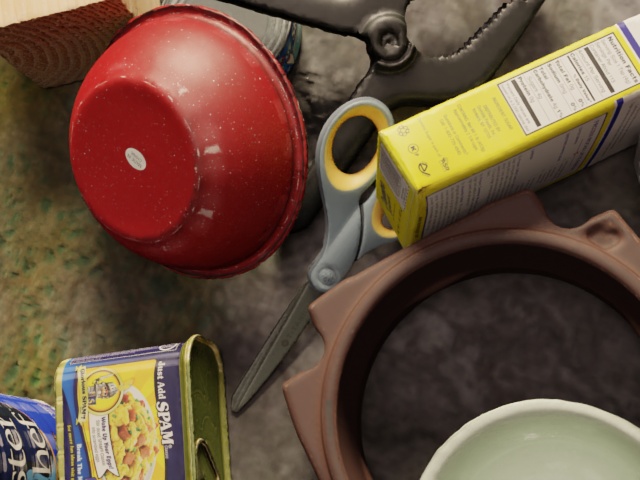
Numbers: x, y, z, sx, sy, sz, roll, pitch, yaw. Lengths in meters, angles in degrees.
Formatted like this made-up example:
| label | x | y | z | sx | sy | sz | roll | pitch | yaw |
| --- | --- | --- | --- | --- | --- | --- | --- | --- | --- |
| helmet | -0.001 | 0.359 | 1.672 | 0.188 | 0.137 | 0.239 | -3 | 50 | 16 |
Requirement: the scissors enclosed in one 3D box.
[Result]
| label | x | y | z | sx | sy | sz | roll | pitch | yaw |
| --- | --- | --- | --- | --- | --- | --- | --- | --- | --- |
| scissors | -0.004 | 0.001 | 0.609 | 0.202 | 0.016 | 0.096 | -41 | 105 | 1 |

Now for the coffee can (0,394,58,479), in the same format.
| label | x | y | z | sx | sy | sz | roll | pitch | yaw |
| --- | --- | --- | --- | --- | --- | --- | --- | --- | --- |
| coffee can | -0.200 | 0.130 | 0.577 | 0.103 | 0.140 | 0.103 | -3 | 76 | 12 |

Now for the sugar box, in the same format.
| label | x | y | z | sx | sy | sz | roll | pitch | yaw |
| --- | --- | --- | --- | --- | --- | --- | --- | --- | --- |
| sugar box | 0.116 | -0.060 | 0.560 | 0.176 | 0.093 | 0.048 | -27 | 74 | -7 |

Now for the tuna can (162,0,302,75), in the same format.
| label | x | y | z | sx | sy | sz | roll | pitch | yaw |
| --- | --- | --- | --- | --- | --- | --- | --- | --- | --- |
| tuna can | -0.055 | -0.129 | 0.661 | 0.086 | 0.033 | 0.086 | -3 | 76 | 12 |

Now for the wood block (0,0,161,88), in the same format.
| label | x | y | z | sx | sy | sz | roll | pitch | yaw |
| --- | --- | --- | --- | --- | --- | --- | --- | --- | --- |
| wood block | -0.165 | -0.215 | 0.678 | 0.091 | 0.090 | 0.206 | -13 | 74 | 10 |

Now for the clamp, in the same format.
| label | x | y | z | sx | sy | sz | roll | pitch | yaw |
| --- | --- | --- | --- | --- | --- | --- | --- | --- | --- |
| clamp | 0.029 | -0.120 | 0.617 | 0.210 | 0.036 | 0.164 | -29 | 99 | 1 |

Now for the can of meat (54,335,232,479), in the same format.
| label | x | y | z | sx | sy | sz | roll | pitch | yaw |
| --- | --- | --- | --- | --- | --- | --- | --- | --- | --- |
| can of meat | -0.100 | 0.111 | 0.603 | 0.084 | 0.057 | 0.102 | -9 | 74 | 13 |

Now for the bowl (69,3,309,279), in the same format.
| label | x | y | z | sx | sy | sz | roll | pitch | yaw |
| --- | --- | --- | --- | --- | --- | --- | --- | --- | --- |
| bowl | -0.088 | -0.049 | 0.599 | 0.162 | 0.055 | 0.162 | 9 | 109 | 29 |
